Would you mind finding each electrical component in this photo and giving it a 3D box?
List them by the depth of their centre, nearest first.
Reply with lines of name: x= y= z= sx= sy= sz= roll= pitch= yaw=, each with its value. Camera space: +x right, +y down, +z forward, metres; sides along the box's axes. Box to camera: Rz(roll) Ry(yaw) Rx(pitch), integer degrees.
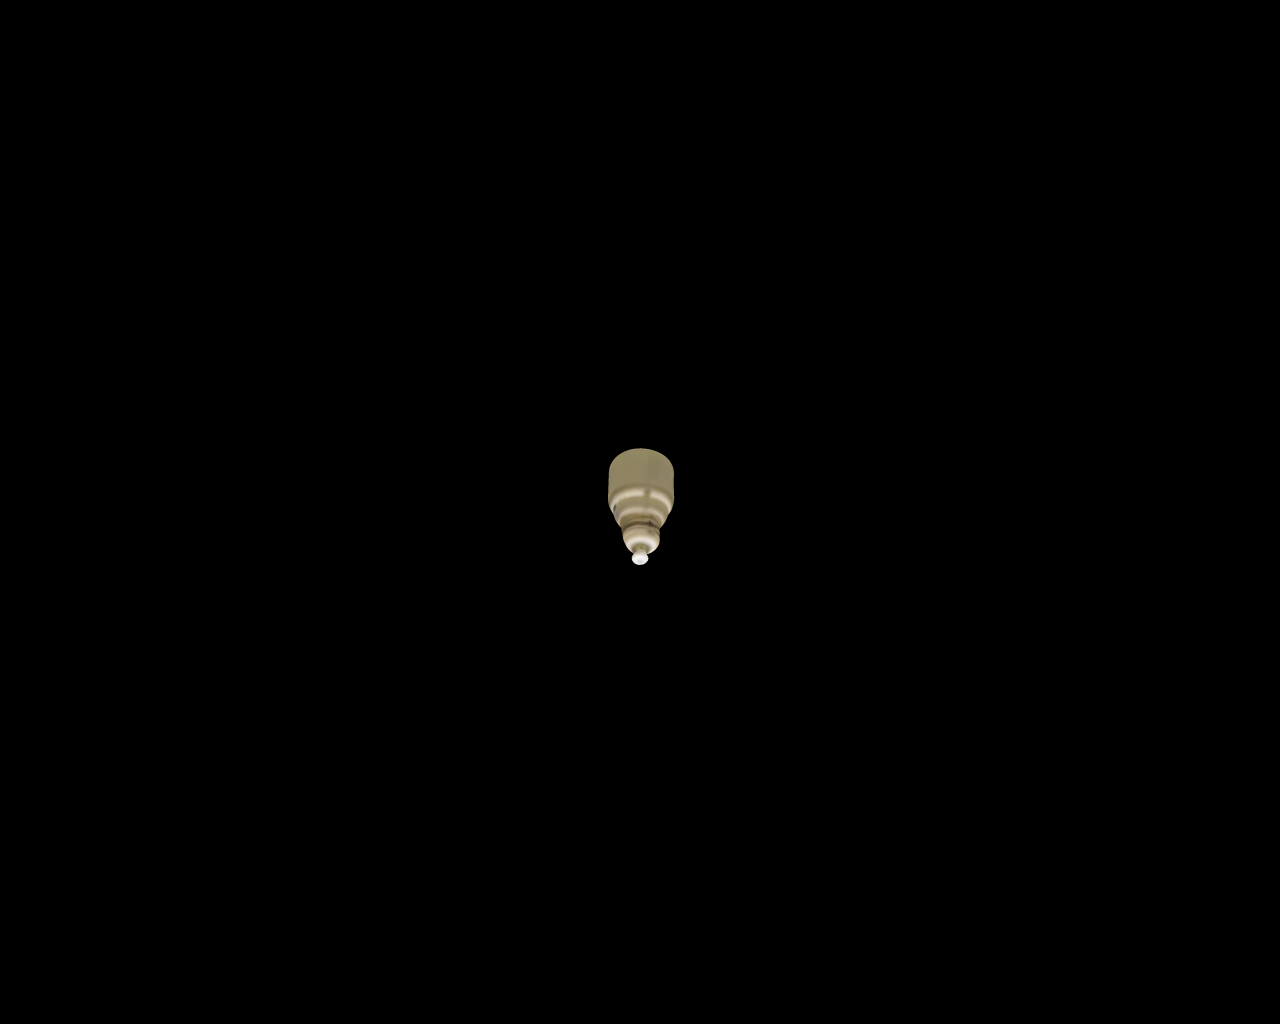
electrical component: x=0.001 y=-0.003 z=0.650 sx=0.040 sy=0.078 sz=0.040 roll=0 pitch=-36 yaw=0
